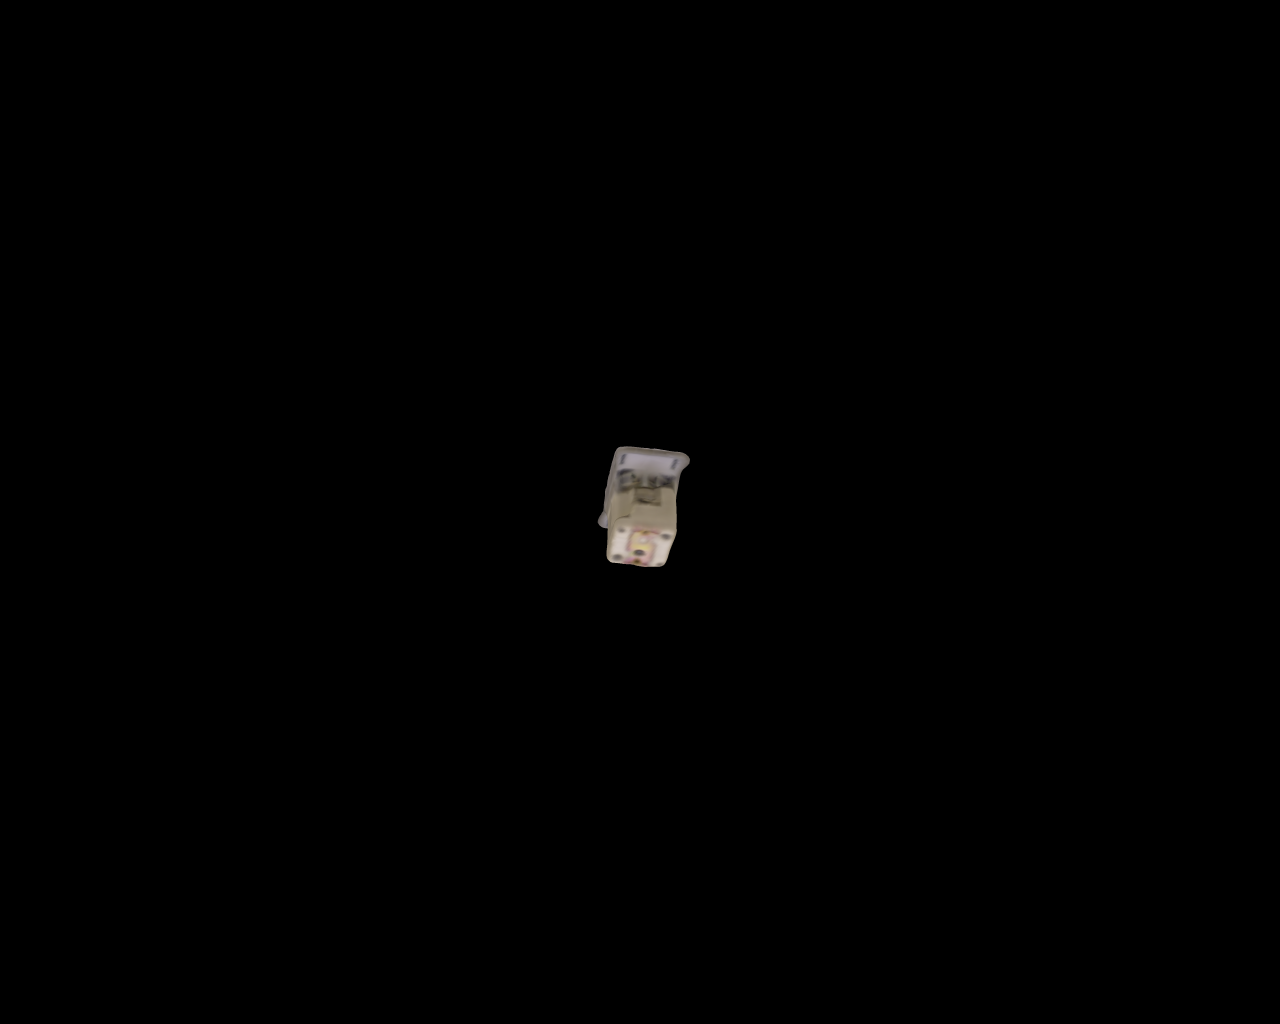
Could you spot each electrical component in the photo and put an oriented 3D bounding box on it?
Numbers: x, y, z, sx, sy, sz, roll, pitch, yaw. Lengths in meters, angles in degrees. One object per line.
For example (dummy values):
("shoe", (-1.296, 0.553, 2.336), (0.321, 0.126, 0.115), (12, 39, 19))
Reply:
("electrical component", (0.001, -0.003, 0.650), (0.042, 0.064, 0.080), (6, -36, -8))
